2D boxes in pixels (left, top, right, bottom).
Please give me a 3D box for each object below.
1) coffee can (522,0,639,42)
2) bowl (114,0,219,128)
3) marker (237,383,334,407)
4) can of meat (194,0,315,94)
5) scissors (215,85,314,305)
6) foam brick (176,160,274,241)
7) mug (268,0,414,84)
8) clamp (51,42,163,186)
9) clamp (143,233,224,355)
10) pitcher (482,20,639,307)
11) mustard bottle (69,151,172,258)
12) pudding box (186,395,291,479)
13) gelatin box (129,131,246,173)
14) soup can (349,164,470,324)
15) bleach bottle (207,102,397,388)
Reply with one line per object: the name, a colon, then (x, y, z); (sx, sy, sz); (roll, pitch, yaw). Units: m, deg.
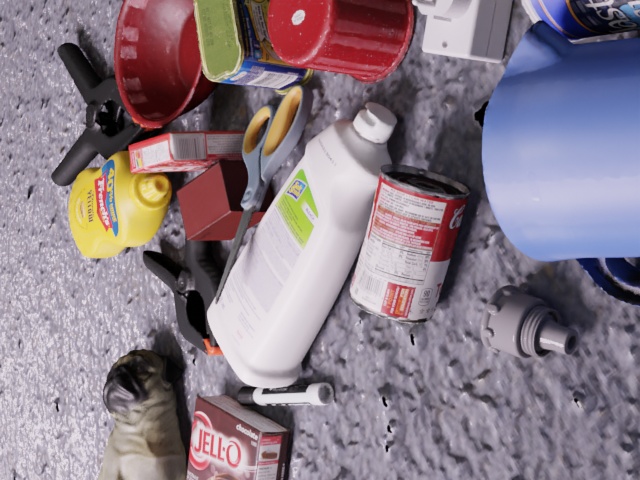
coffee can: (0.195, -0.173, 0.610); (0.141, 0.102, 0.103); (2, 92, 49)
bowl: (-0.136, -0.188, 1.033); (0.162, 0.055, 0.162); (0, 90, 49)
marker: (-0.034, 0.137, 0.943); (0.121, 0.020, 0.020); (-11, 82, 49)
can of meat: (-0.058, -0.181, 0.920); (0.058, 0.083, 0.102); (-19, 77, 44)
scissors: (-0.063, -0.044, 0.925); (0.096, 0.016, 0.202); (18, 81, 61)
foam brick: (-0.087, -0.036, 0.979); (0.078, 0.052, 0.051); (-28, 69, 46)
mug: (0.008, -0.182, 0.845); (0.093, 0.081, 0.117); (-51, 54, 37)
clamp: (-0.240, -0.124, 1.170); (0.210, 0.036, 0.164); (21, 107, 47)
clamp: (-0.126, 0.044, 1.038); (0.120, 0.039, 0.171); (-47, 50, 46)
pitcher: (0.223, -0.043, 0.574); (0.243, 0.149, 0.145); (2, 76, 46)
mustard bottle: (-0.199, -0.039, 1.085); (0.192, 0.058, 0.096); (-14, 77, 57)
pudding box: (-0.077, 0.200, 0.978); (0.114, 0.039, 0.090); (15, 102, 49)
gelatin box: (-0.120, -0.081, 0.990); (0.073, 0.089, 0.030); (-8, 88, 49)
soup can: (0.065, 0.003, 0.790); (0.069, 0.068, 0.102); (31, 114, 45)
bleach bottle: (-0.006, 0.001, 0.878); (0.103, 0.067, 0.251); (55, 127, 36)
